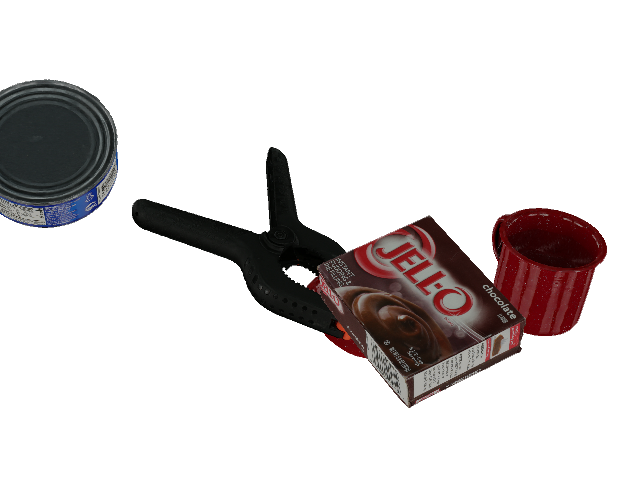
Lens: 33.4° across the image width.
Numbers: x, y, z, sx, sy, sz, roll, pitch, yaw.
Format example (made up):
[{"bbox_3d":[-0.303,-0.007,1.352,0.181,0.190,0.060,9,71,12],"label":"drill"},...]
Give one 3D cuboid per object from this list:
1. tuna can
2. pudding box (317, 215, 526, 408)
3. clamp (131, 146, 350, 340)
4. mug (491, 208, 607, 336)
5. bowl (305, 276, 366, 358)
[{"bbox_3d":[-0.164,-0.051,0.636,0.086,0.086,0.034,0,-27,-8],"label":"tuna can"},{"bbox_3d":[0.063,0.043,0.692,0.090,0.039,0.114,-25,51,-17],"label":"pudding box"},{"bbox_3d":[-0.049,0.008,0.901,0.164,0.036,0.210,-20,54,-31],"label":"clamp"},{"bbox_3d":[0.191,0.024,0.953,0.093,0.081,0.117,-16,41,-28],"label":"mug"},{"bbox_3d":[0.062,0.085,1.190,0.162,0.055,0.162,-1,27,0],"label":"bowl"}]
